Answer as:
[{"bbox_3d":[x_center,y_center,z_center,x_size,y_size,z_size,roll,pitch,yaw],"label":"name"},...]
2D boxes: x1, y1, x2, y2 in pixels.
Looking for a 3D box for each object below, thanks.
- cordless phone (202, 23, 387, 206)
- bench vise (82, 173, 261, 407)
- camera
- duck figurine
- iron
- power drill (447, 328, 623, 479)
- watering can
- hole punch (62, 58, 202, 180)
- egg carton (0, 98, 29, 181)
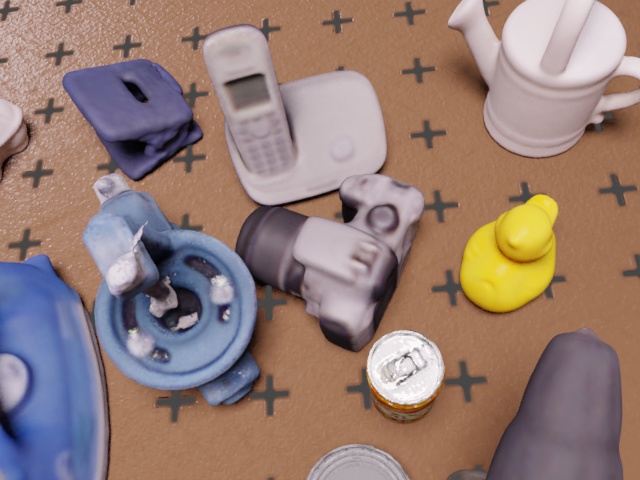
[{"bbox_3d":[-0.019,-0.118,0.502,0.147,0.185,0.094,-19,65,-2],"label":"cordless phone"},{"bbox_3d":[-0.139,0.025,0.432,0.207,0.220,0.121,35,74,20],"label":"bench vise"},{"bbox_3d":[0.005,0.002,0.492,0.136,0.101,0.143,21,70,15],"label":"camera"},{"bbox_3d":[0.163,0.007,0.480,0.077,0.086,0.105,36,74,20],"label":"duck figurine"},{"bbox_3d":[-0.247,0.120,0.444,0.118,0.141,0.258,-26,66,-5],"label":"iron"},{"bbox_3d":[0.112,0.183,0.338,0.075,0.208,0.230,13,68,13],"label":"power drill"},{"bbox_3d":[0.197,-0.165,0.494,0.172,0.194,0.101,3,66,8],"label":"watering can"},{"bbox_3d":[-0.189,-0.137,0.582,0.101,0.091,0.108,-37,67,-10],"label":"hole punch"},{"bbox_3d":[-0.381,-0.089,0.594,0.107,0.069,0.150,19,69,15],"label":"egg carton"}]
